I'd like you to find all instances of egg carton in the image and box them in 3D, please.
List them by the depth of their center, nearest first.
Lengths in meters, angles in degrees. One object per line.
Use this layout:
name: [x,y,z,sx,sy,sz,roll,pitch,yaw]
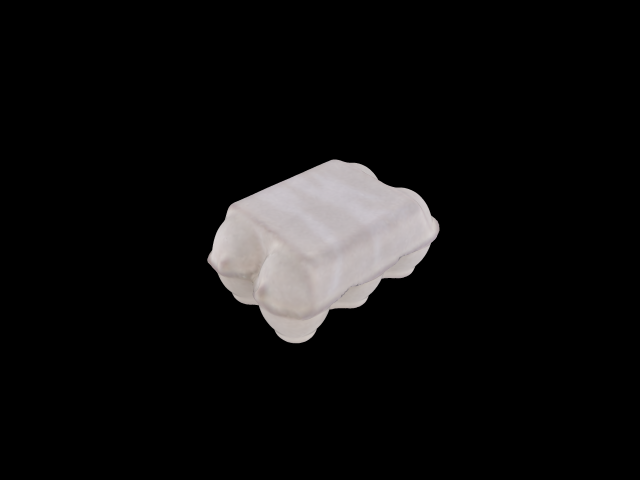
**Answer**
egg carton: [0.004,0.001,0.400,0.151,0.069,0.107,-29,46,-33]
